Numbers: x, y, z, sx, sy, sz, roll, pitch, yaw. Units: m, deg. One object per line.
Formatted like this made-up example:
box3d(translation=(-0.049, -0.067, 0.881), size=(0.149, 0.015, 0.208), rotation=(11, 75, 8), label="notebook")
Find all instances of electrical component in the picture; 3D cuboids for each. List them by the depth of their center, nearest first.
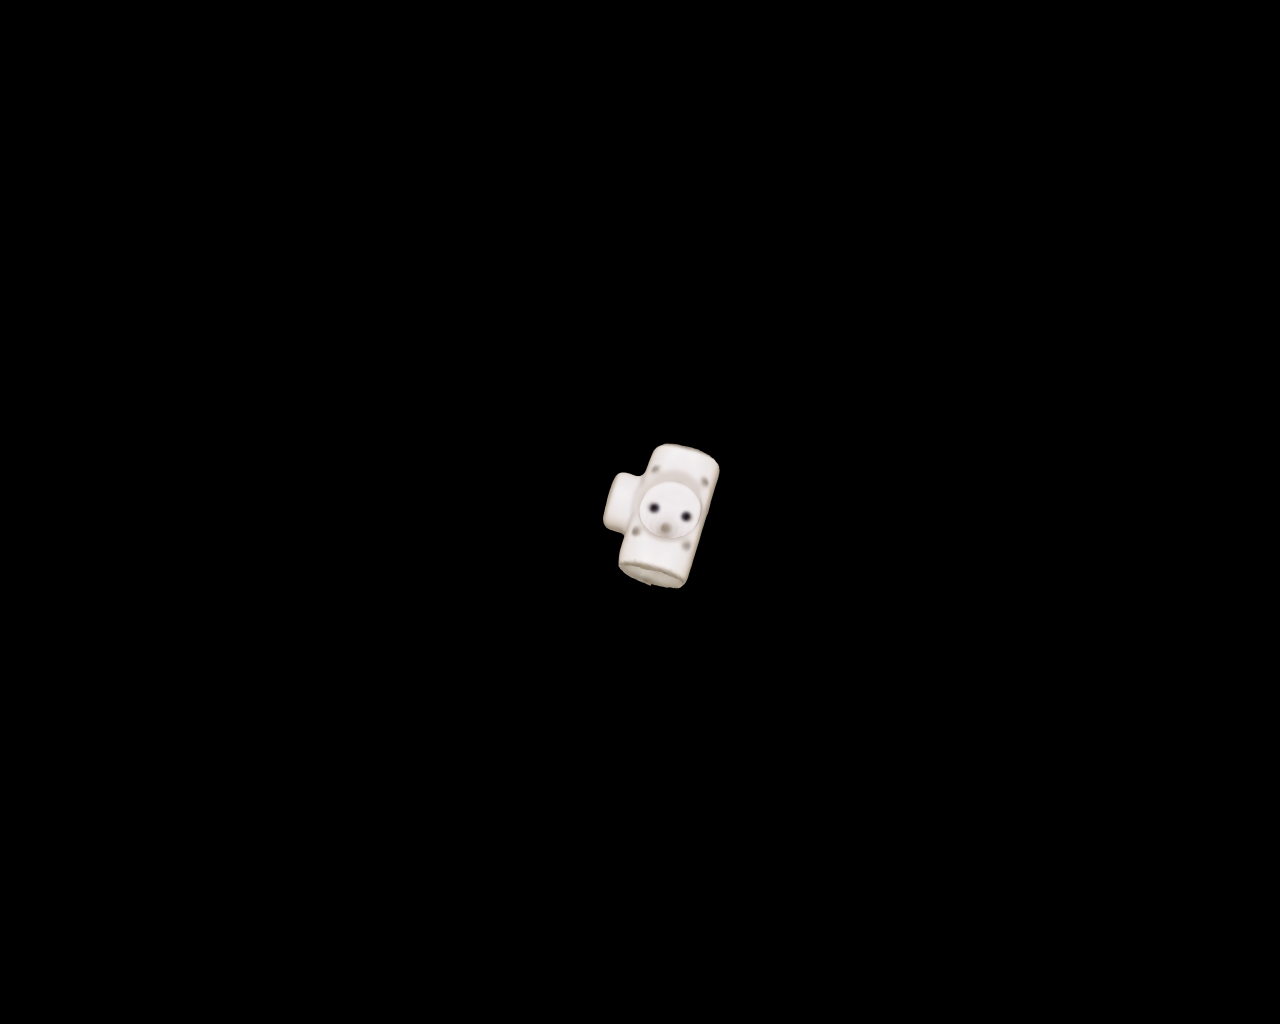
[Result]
box3d(translation=(0.001, -0.003, 0.650), size=(0.079, 0.077, 0.044), rotation=(17, -15, 5), label="electrical component")
